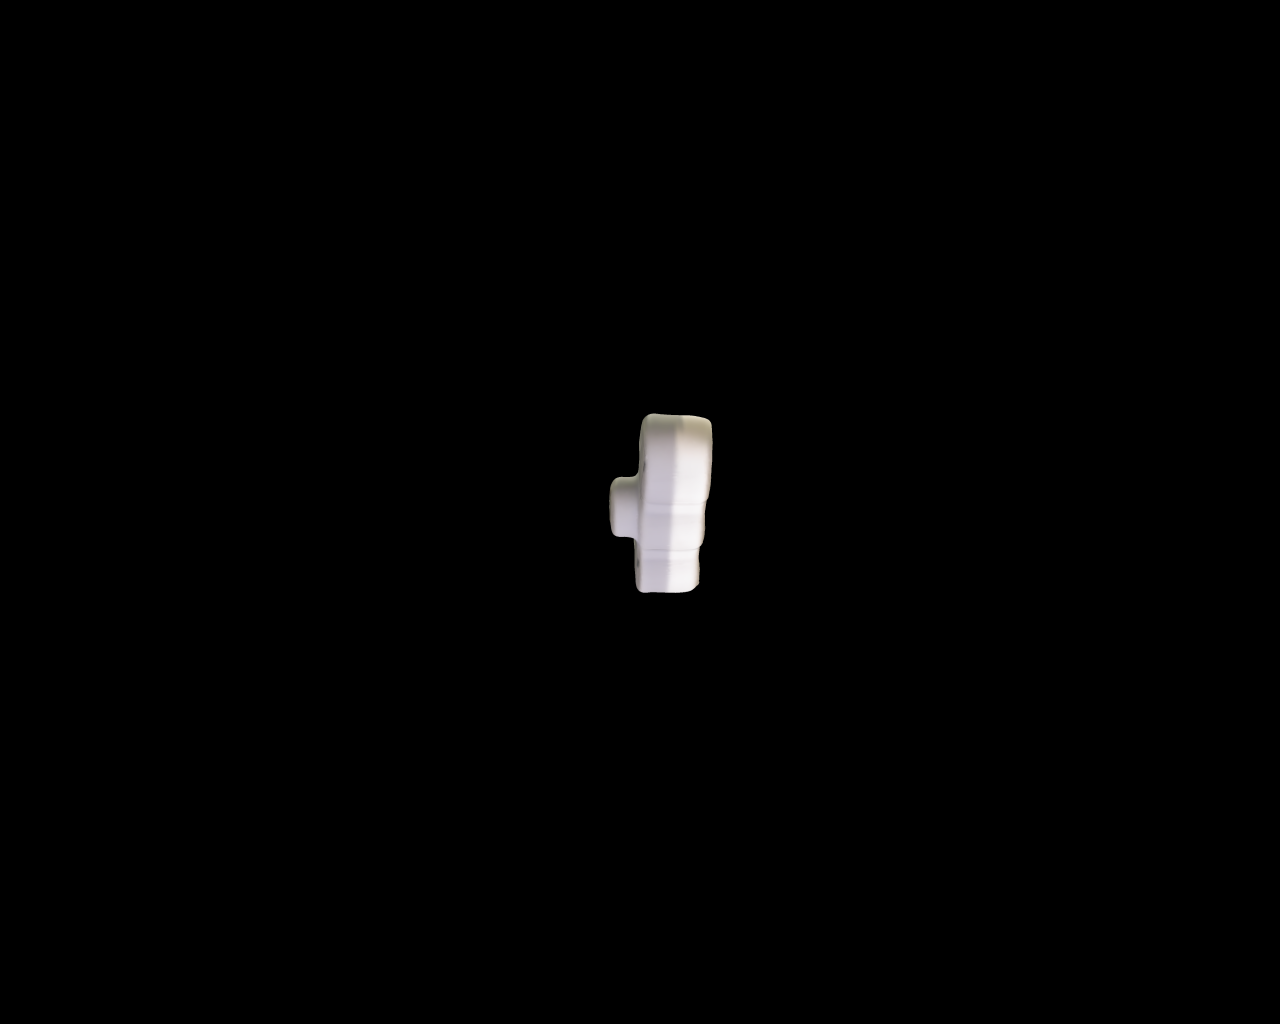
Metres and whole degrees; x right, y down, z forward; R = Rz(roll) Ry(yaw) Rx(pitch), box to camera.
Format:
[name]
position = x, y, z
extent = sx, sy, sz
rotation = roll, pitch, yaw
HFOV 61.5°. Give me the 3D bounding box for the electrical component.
[electrical component]
position = 0.001, -0.003, 0.650
extent = 0.074, 0.052, 0.138
rotation = 2, -40, -2
